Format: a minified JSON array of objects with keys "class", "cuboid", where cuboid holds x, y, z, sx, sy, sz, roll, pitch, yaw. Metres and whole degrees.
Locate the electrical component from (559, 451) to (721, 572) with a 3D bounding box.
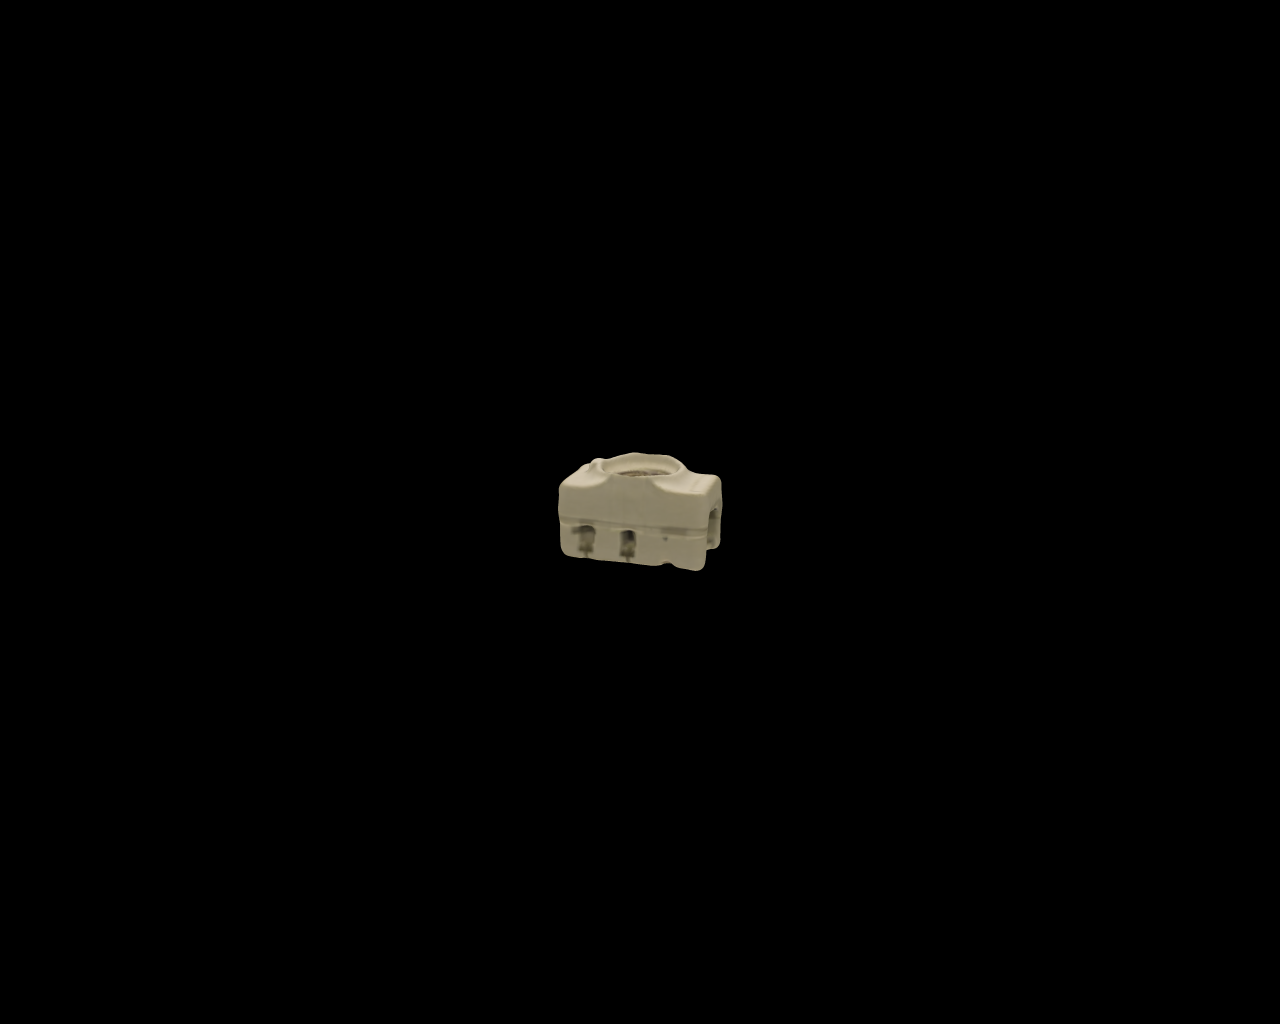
[{"class":"electrical component","cuboid":[0.001,-0.003,0.650,0.089,0.055,0.050,6,20,16]}]
